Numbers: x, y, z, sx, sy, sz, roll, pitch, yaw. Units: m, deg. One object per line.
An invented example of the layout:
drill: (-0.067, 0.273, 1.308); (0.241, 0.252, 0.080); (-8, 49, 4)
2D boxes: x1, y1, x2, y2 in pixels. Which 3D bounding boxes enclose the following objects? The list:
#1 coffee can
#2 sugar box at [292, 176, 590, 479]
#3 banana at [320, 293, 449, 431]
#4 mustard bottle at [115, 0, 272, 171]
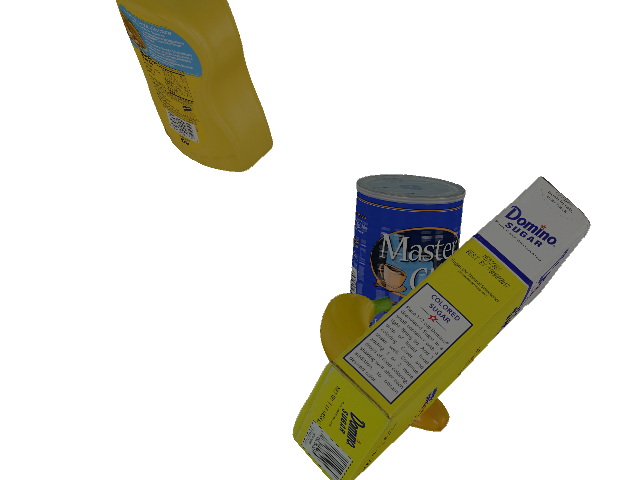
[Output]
coffee can: (0.081, 0.015, 1.020); (0.103, 0.140, 0.103); (3, 14, -1)
sugar box: (0.065, 0.047, 0.560); (0.176, 0.048, 0.093); (-36, -17, -31)
banana: (0.038, 0.080, 0.785); (0.069, 0.037, 0.198); (-6, 24, -6)
mustard bottle: (-0.093, -0.137, 0.727); (0.096, 0.191, 0.058); (33, 64, 34)
